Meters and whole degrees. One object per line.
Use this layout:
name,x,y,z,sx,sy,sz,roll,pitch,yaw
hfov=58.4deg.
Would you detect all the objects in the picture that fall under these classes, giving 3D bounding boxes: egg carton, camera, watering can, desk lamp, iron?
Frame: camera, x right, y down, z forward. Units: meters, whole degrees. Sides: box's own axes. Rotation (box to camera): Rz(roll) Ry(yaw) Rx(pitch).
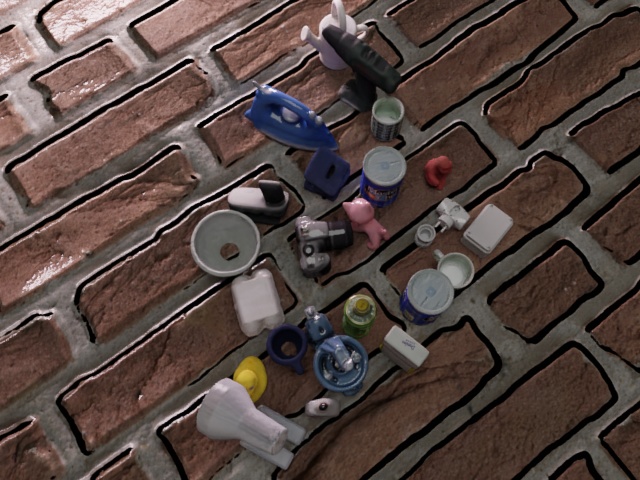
egg carton,-0.148,0.146,1.341,0.107,0.069,0.150,-18,72,-6
camera,0.013,0.005,1.373,0.137,0.101,0.143,-8,72,-3
watering can,0.041,-0.544,1.507,0.173,0.194,0.101,-31,74,-10
desk lamp,-0.137,0.384,1.186,0.203,0.213,0.118,26,73,8
iron,-0.065,-0.318,1.459,0.258,0.141,0.119,26,73,8

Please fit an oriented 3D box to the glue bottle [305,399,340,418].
glue bottle,0.005,0.357,1.217,0.078,0.173,0.037,-3,71,-1

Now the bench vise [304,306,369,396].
bench vise,0.018,0.240,1.232,0.207,0.220,0.121,40,76,12

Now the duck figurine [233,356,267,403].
duck figurine,-0.159,0.310,1.278,0.077,0.086,0.104,6,72,2

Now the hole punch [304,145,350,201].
hole punch,0.020,-0.168,1.436,0.101,0.091,0.109,25,73,8

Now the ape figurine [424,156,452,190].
ape figurine,0.302,-0.179,1.441,0.078,0.092,0.076,-30,74,-10

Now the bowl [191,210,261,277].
bowl,-0.223,0.016,1.382,0.167,0.075,0.167,0,72,0

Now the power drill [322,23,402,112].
power drill,0.098,-0.427,1.461,0.229,0.208,0.076,34,75,10

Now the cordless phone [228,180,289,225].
cordless phone,-0.150,-0.111,1.366,0.147,0.185,0.094,2,71,1

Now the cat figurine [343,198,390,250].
cat figurine,0.114,-0.049,1.383,0.067,0.118,0.127,-43,77,-13

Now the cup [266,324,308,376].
cup,-0.066,0.254,1.293,0.092,0.095,0.117,-27,74,-9
